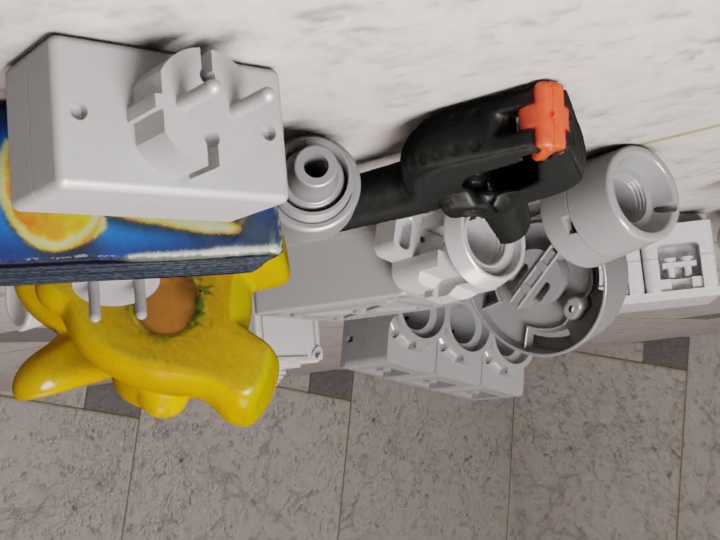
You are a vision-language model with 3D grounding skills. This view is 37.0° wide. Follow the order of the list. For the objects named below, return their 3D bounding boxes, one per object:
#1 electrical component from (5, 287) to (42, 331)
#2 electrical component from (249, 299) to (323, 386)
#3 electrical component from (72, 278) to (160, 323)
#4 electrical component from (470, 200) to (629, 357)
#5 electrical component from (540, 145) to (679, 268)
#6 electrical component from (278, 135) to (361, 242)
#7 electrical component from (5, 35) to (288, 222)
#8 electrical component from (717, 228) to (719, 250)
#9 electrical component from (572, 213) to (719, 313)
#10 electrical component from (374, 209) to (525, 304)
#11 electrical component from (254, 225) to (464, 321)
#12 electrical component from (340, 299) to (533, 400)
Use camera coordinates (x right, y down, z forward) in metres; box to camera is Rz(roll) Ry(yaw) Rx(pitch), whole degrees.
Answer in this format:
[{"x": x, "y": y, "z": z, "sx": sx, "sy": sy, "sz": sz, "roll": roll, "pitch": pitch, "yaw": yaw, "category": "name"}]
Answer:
[{"x": -0.212, "y": 0.018, "z": 0.761, "sx": 0.065, "sy": 0.044, "sz": 0.044, "roll": -5, "pitch": 174, "yaw": -39, "category": "electrical component"}, {"x": -0.071, "y": 0.036, "z": 0.772, "sx": 0.061, "sy": 0.096, "sz": 0.062, "roll": -12, "pitch": 170, "yaw": 41, "category": "electrical component"}, {"x": -0.107, "y": -0.011, "z": 0.468, "sx": 0.077, "sy": 0.079, "sz": 0.043, "roll": -3, "pitch": 145, "yaw": -14, "category": "electrical component"}, {"x": 0.113, "y": 0.003, "z": 0.657, "sx": 0.099, "sy": 0.099, "sz": 0.064, "roll": -10, "pitch": 177, "yaw": 33, "category": "electrical component"}, {"x": 0.128, "y": -0.033, "z": 0.549, "sx": 0.055, "sy": 0.055, "sz": 0.047, "roll": 0, "pitch": 168, "yaw": -32, "category": "electrical component"}, {"x": -0.021, "y": -0.037, "z": 0.456, "sx": 0.043, "sy": 0.043, "sz": 0.062, "roll": -4, "pitch": 172, "yaw": -7, "category": "electrical component"}, {"x": -0.057, "y": -0.047, "z": 0.340, "sx": 0.083, "sy": 0.047, "sz": 0.076, "roll": 1, "pitch": 170, "yaw": -40, "category": "electrical component"}, {"x": 0.278, "y": -0.022, "z": 0.773, "sx": 0.048, "sy": 0.048, "sz": 0.062, "roll": -5, "pitch": 179, "yaw": -4, "category": "electrical component"}, {"x": 0.182, "y": -0.001, "z": 0.799, "sx": 0.150, "sy": 0.061, "sz": 0.089, "roll": -7, "pitch": 172, "yaw": 12, "category": "electrical component"}, {"x": 0.057, "y": -0.014, "z": 0.617, "sx": 0.078, "sy": 0.058, "sz": 0.057, "roll": 21, "pitch": 156, "yaw": -35, "category": "electrical component"}, {"x": 0.000, "y": 0.000, "z": 0.700, "sx": 0.109, "sy": 0.056, "sz": 0.109, "roll": -8, "pitch": 172, "yaw": 24, "category": "electrical component"}, {"x": 0.064, "y": 0.045, "z": 0.845, "sx": 0.150, "sy": 0.089, "sz": 0.062, "roll": 18, "pitch": 159, "yaw": -38, "category": "electrical component"}]
